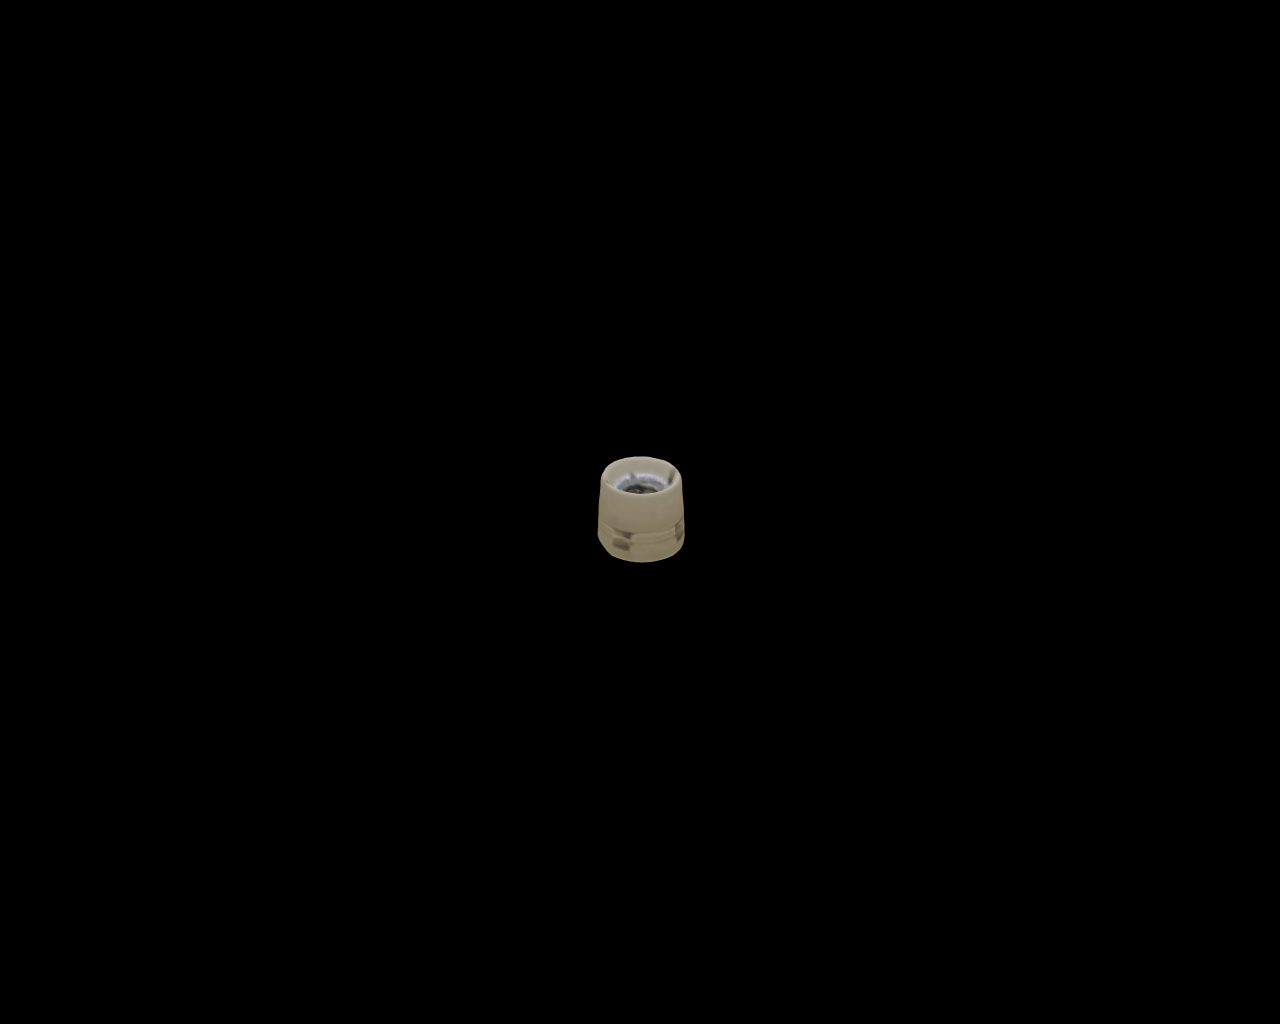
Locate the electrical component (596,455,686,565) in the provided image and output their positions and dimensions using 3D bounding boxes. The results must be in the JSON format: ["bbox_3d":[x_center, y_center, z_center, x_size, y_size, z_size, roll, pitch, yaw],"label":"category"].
[{"bbox_3d":[0.001,-0.003,0.650,0.055,0.047,0.055,0,32,0],"label":"electrical component"}]
